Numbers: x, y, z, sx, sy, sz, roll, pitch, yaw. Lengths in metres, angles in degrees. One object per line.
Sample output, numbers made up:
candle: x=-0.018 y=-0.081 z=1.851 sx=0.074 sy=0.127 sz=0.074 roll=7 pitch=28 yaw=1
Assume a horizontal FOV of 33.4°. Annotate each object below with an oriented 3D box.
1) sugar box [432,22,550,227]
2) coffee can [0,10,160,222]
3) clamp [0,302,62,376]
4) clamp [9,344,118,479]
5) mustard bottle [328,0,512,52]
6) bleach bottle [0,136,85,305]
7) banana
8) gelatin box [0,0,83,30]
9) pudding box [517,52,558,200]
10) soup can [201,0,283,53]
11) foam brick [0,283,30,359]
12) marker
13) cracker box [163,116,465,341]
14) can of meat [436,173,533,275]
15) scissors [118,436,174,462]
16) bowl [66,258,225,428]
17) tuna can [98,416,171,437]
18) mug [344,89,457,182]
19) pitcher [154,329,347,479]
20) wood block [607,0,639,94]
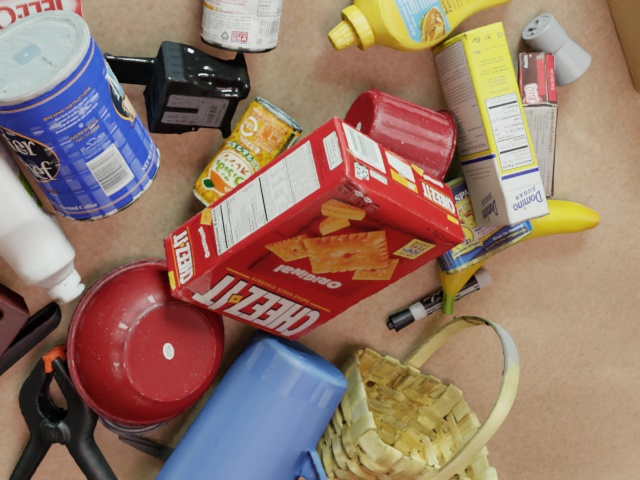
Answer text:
sugar box: x=0.155 y=-0.101 z=0.975 sx=0.048 sy=0.093 sz=0.176 roll=-18 pitch=94 yaw=-10
coffee can: x=-0.203 y=-0.098 z=0.860 sx=0.102 sy=0.103 sz=0.140 roll=-30 pitch=136 yaw=-5
clamp: x=-0.332 y=0.134 z=0.981 sx=0.164 sy=0.036 sz=0.210 roll=6 pitch=108 yaw=-22
clamp: x=-0.256 y=0.184 z=1.022 sx=0.120 sy=0.039 sz=0.171 roll=-5 pitch=105 yaw=10
mustard bottle: x=0.093 y=-0.224 z=0.952 sx=0.191 sy=0.058 sz=0.096 roll=-31 pitch=119 yaw=-4
bleach bottle: x=-0.271 y=-0.048 z=0.868 sx=0.068 sy=0.103 sz=0.250 roll=-30 pitch=115 yaw=-1
banana: x=0.197 y=0.000 z=1.110 sx=0.197 sy=0.037 sz=0.069 roll=-29 pitch=120 yaw=-5
gelatin box: x=-0.238 y=-0.195 z=0.862 sx=0.089 sy=0.030 sz=0.073 roll=-9 pitch=117 yaw=-16
pudding box: x=0.205 y=-0.108 z=1.015 sx=0.039 sy=0.090 sz=0.113 roll=0 pitch=131 yaw=11
soup can: x=-0.063 y=-0.215 z=0.894 sx=0.068 sy=0.068 sz=0.102 roll=-1 pitch=115 yaw=-20
foam brick: x=-0.296 y=0.076 z=0.925 sx=0.053 sy=0.051 sz=0.078 roll=34 pitch=92 yaw=-27
marker: x=0.125 y=0.064 z=1.125 sx=0.121 sy=0.020 sz=0.020 roll=-27 pitch=120 yaw=-6
cracker box: x=-0.006 y=0.001 z=0.946 sx=0.214 sy=0.072 sz=0.164 roll=-33 pitch=141 yaw=29
can of meat: x=0.149 y=-0.023 z=1.051 sx=0.102 sy=0.057 sz=0.084 roll=-26 pitch=92 yaw=-7
scissors: x=-0.108 y=0.227 z=1.120 sx=0.096 sy=0.016 sz=0.201 roll=-43 pitch=121 yaw=2
bowl: x=-0.149 y=0.099 z=0.988 sx=0.161 sy=0.055 sz=0.162 roll=-3 pitch=95 yaw=-32
tuna can: x=-0.180 y=0.148 z=1.045 sx=0.086 sy=0.034 sz=0.086 roll=-8 pitch=117 yaw=-16
mug: x=0.062 y=-0.084 z=1.000 sx=0.081 sy=0.093 sz=0.117 roll=18 pitch=143 yaw=-21
pitcher: x=-0.068 y=0.219 z=1.047 sx=0.149 sy=0.145 sz=0.243 roll=31 pitch=92 yaw=-23
wood block: x=0.335 y=-0.235 z=1.017 sx=0.090 sy=0.091 sz=0.206 roll=-31 pitch=121 yaw=-4
